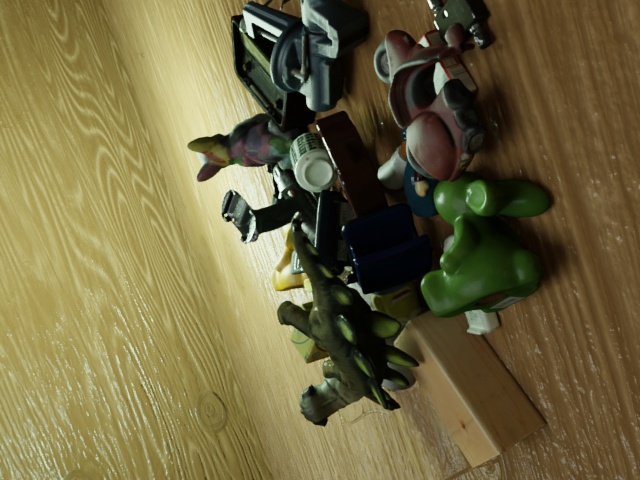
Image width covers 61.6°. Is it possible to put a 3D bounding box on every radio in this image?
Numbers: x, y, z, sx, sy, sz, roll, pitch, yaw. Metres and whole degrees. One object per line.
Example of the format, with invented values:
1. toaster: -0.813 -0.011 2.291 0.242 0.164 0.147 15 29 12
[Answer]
1. radio: -0.089 -0.317 1.016 0.230 0.073 0.131 55 154 31

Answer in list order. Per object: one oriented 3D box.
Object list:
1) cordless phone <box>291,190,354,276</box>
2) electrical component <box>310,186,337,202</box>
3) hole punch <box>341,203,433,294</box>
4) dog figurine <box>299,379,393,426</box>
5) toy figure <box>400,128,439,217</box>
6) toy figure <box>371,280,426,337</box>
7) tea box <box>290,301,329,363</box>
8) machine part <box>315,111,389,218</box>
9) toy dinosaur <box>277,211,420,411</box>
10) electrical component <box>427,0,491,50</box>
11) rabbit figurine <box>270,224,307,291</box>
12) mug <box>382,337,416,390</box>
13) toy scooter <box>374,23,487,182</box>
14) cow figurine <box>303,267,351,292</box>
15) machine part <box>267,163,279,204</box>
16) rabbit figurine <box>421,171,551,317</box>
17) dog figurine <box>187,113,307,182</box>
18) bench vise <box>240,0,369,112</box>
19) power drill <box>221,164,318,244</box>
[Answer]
1. cordless phone: -0.002 -0.004 0.966 0.184 0.089 0.146 -16 67 62
2. electrical component: 0.005 -0.097 1.040 0.102 0.045 0.078 55 -177 37
3. hole punch: 0.100 0.026 0.761 0.092 0.142 0.115 -113 2 -55
4. dog figurine: 0.041 0.267 1.081 0.121 0.190 0.172 12 119 64
5. toy figure: 0.134 -0.108 0.708 0.064 0.058 0.154 -123 19 -65
6. toy figure: 0.118 0.076 0.876 0.089 0.082 0.180 -65 -48 -72
7. tea box: 0.040 0.153 0.987 0.068 0.169 0.098 52 136 37
8. machine part: 0.051 -0.108 0.815 0.179 0.056 0.179 -25 -89 -85
9. toy dinosaur: 0.038 0.128 0.794 0.199 0.105 0.470 18 148 50
10. electrical component: 0.153 -0.243 0.593 0.094 0.021 0.063 64 158 9
11. rabbit figurine: -0.050 0.018 1.171 0.162 0.122 0.173 109 157 -73
12. mug: 0.131 0.193 0.961 0.110 0.081 0.107 33 130 41
13. toy scooter: 0.129 -0.156 0.582 0.183 0.075 0.135 65 157 -1
14. cow figurine: 0.041 0.043 1.036 0.167 0.098 0.068 -27 81 49
15. machine part: -0.095 -0.110 1.206 0.084 0.039 0.139 89 174 -70
16. rabbit figurine: 0.179 -0.012 0.625 0.159 0.121 0.170 121 139 -59
17. dog figurine: -0.151 -0.183 1.087 0.192 0.219 0.108 37 145 54
18. bench vise: -0.042 -0.317 0.826 0.241 0.129 0.223 35 160 28
19. power drill: -0.092 -0.069 1.075 0.232 0.207 0.086 50 126 27
